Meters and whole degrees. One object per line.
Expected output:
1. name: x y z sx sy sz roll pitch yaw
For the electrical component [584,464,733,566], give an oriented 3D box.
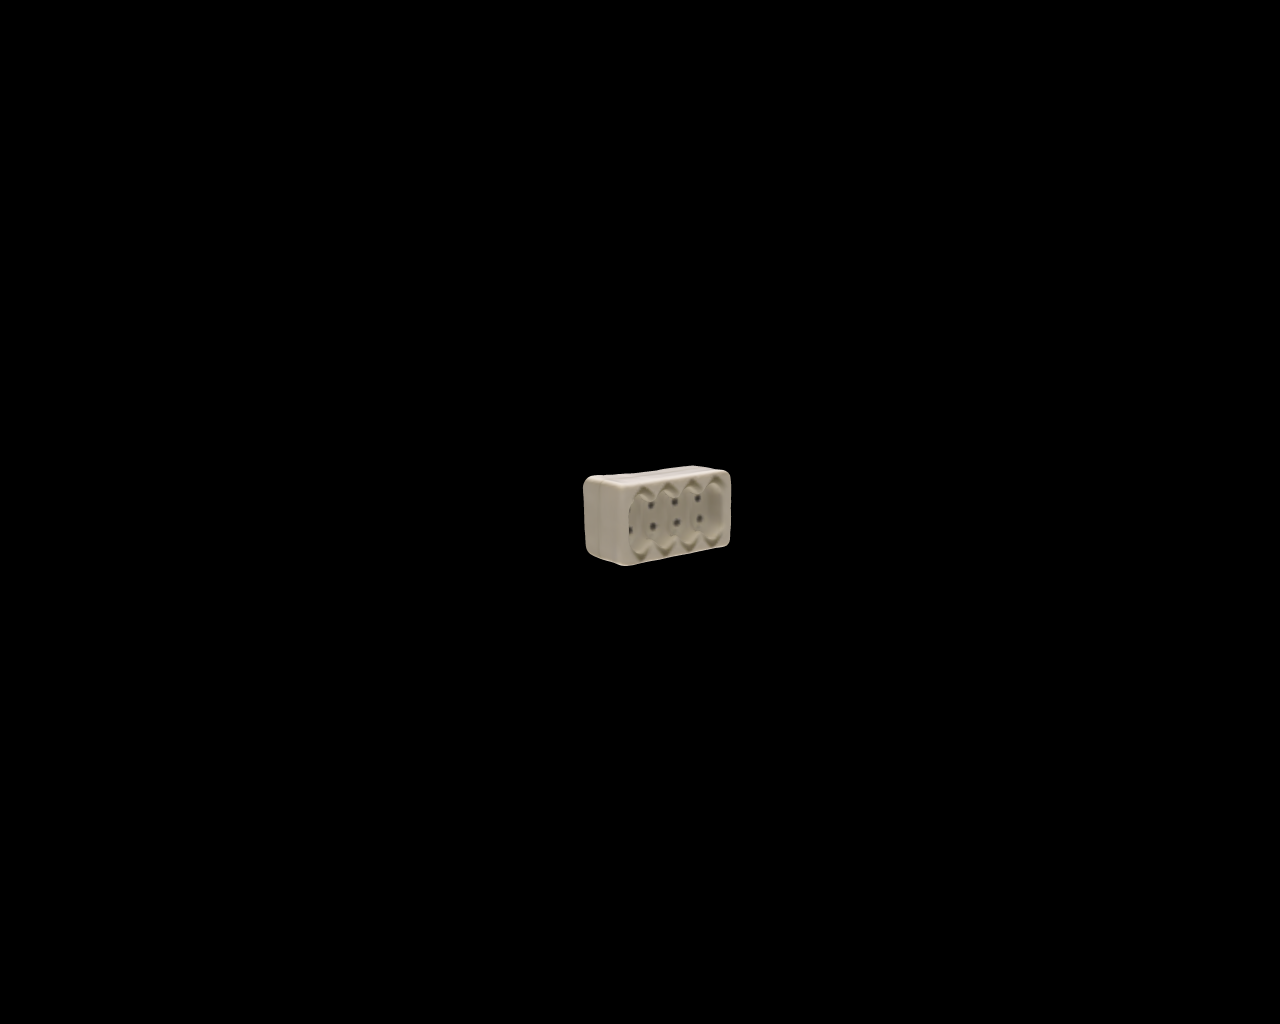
1. electrical component: 0.001 -0.003 0.650 0.083 0.047 0.076 -8 14 -35
